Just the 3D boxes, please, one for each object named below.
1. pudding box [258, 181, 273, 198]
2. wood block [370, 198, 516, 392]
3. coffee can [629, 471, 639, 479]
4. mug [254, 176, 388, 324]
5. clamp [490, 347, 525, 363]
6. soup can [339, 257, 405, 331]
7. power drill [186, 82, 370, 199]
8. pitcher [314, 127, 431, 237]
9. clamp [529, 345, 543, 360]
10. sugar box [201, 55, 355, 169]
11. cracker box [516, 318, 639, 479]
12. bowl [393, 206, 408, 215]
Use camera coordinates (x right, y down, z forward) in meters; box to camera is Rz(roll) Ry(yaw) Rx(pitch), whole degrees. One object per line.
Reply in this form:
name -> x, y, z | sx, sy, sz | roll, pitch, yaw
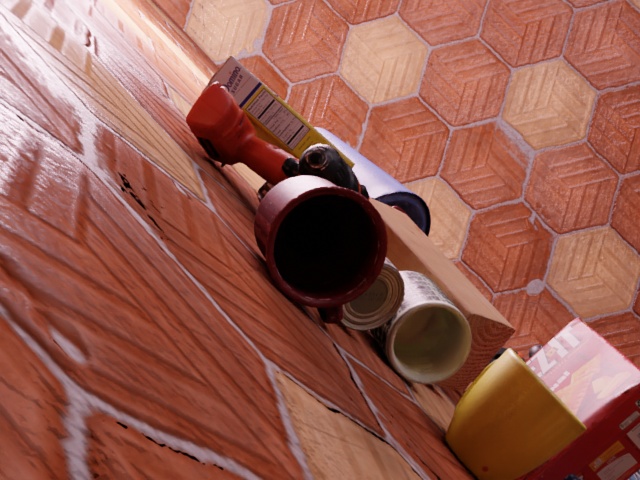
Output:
pudding box -> -0.024, -0.035, 1.229 | 0.090, 0.039, 0.113 | 46, 4, 4
wood block -> 0.098, 0.054, 1.138 | 0.090, 0.091, 0.206 | 22, 22, -47
coffee can -> 0.311, 0.283, 1.094 | 0.140, 0.103, 0.102 | 48, 5, 17
mug -> -0.002, 0.008, 0.823 | 0.081, 0.093, 0.117 | -136, -149, -70
clamp -> 0.196, 0.158, 1.289 | 0.120, 0.039, 0.171 | 48, 26, 9
soup can -> 0.024, 0.026, 0.935 | 0.068, 0.068, 0.102 | 43, 5, -35
power drill -> -0.039, -0.076, 1.024 | 0.188, 0.057, 0.184 | 36, -10, 21
pitcher -> 0.038, -0.052, 1.455 | 0.144, 0.149, 0.243 | -9, 34, -27
clamp -> 0.273, 0.229, 1.257 | 0.210, 0.036, 0.164 | -92, 178, -74
sugar box -> -0.048, -0.119, 1.153 | 0.176, 0.048, 0.093 | 38, -10, -8
cracker box -> 0.247, 0.176, 1.061 | 0.072, 0.164, 0.214 | 47, 4, -12
bowl -> 0.094, 0.042, 1.308 | 0.162, 0.055, 0.162 | 53, 25, -40
